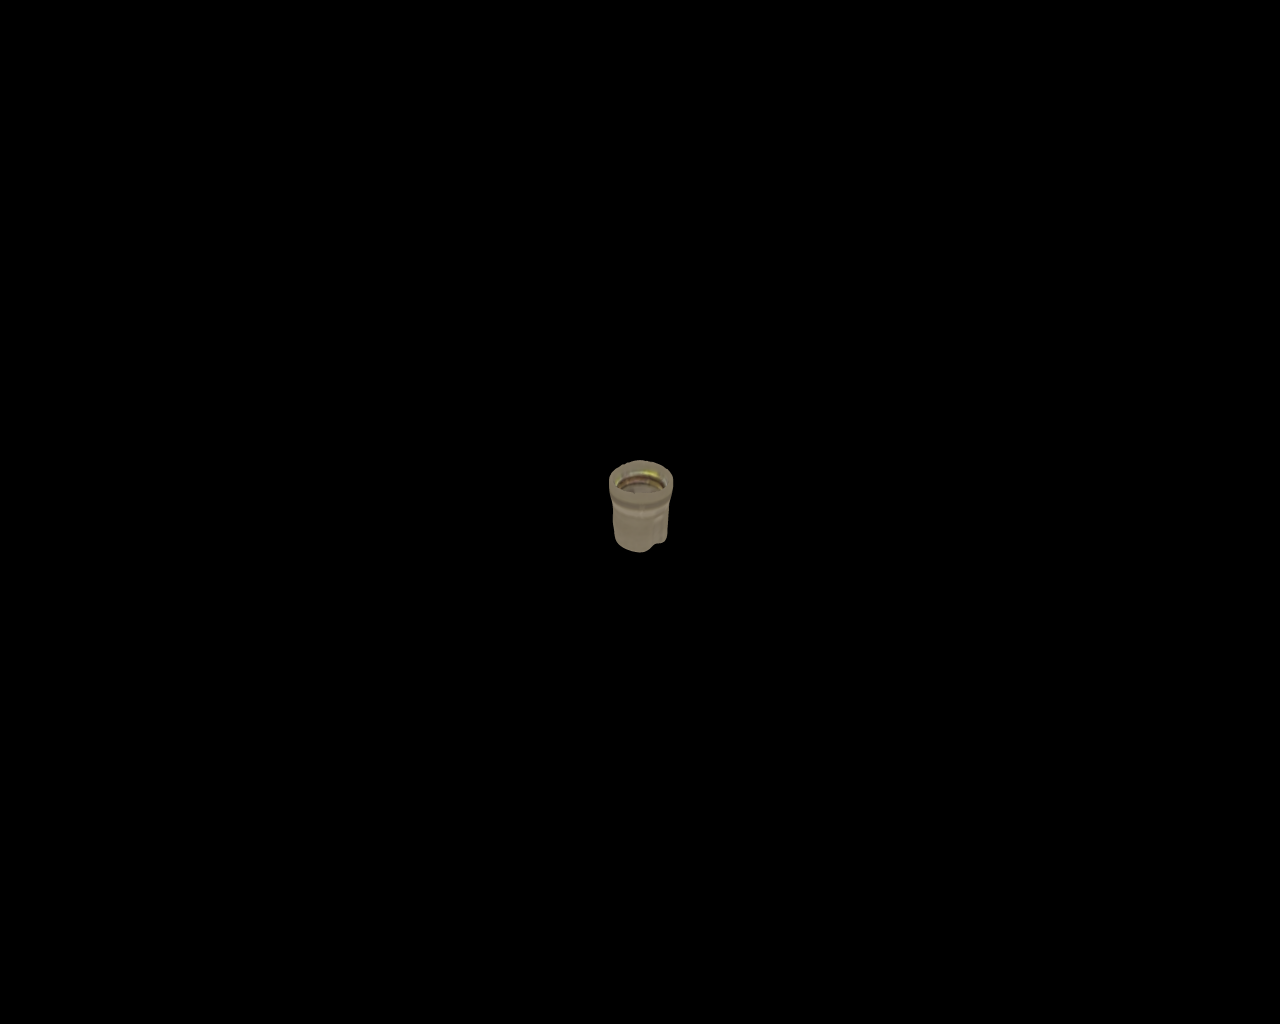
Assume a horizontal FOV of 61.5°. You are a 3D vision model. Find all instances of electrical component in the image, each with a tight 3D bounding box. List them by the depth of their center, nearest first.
[{"bbox_3d":[0.001,-0.003,0.650,0.040,0.046,0.040,0,33,0],"label":"electrical component"}]
